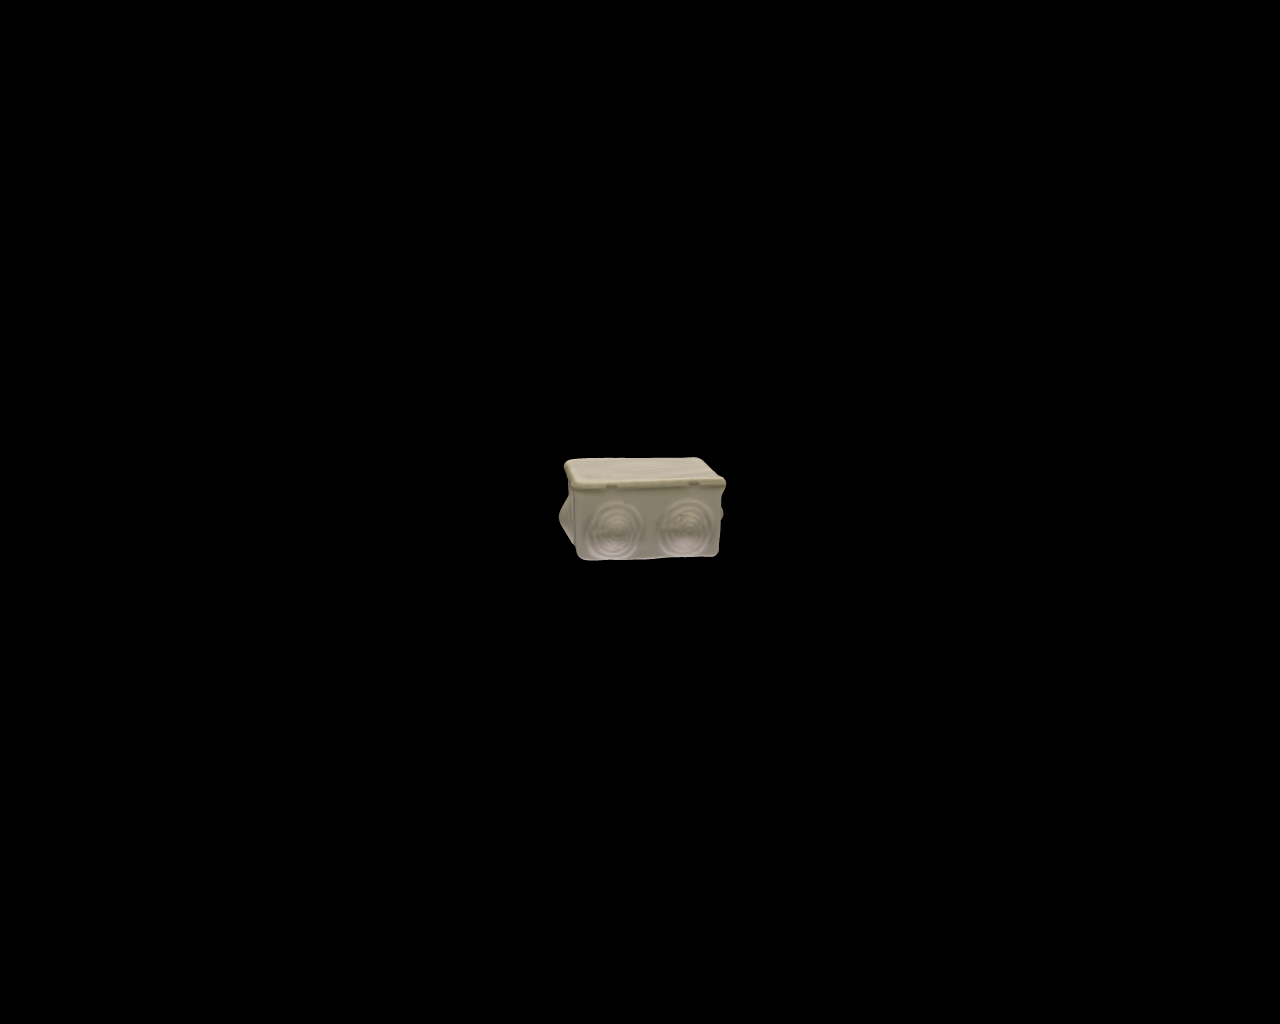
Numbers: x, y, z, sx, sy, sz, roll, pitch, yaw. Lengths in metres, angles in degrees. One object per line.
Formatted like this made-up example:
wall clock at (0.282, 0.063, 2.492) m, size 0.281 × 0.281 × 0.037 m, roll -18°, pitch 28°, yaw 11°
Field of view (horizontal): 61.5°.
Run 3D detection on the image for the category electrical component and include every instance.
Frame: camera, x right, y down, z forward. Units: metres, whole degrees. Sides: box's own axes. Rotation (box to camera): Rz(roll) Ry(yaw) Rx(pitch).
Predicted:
electrical component at (0.001, -0.003, 0.650) m, size 0.100 × 0.048 × 0.100 m, roll -1°, pitch 12°, yaw -7°
